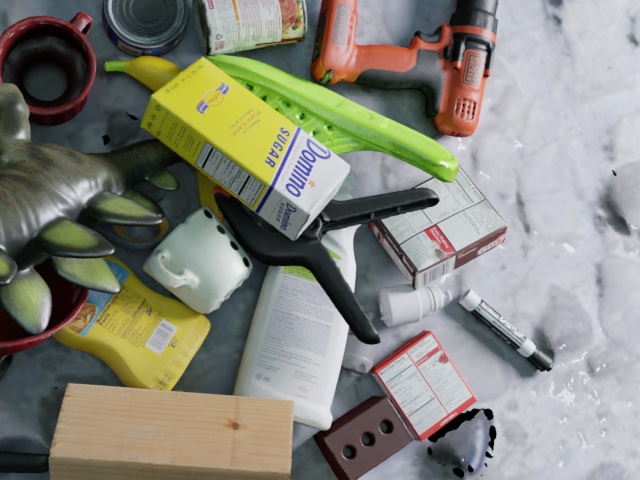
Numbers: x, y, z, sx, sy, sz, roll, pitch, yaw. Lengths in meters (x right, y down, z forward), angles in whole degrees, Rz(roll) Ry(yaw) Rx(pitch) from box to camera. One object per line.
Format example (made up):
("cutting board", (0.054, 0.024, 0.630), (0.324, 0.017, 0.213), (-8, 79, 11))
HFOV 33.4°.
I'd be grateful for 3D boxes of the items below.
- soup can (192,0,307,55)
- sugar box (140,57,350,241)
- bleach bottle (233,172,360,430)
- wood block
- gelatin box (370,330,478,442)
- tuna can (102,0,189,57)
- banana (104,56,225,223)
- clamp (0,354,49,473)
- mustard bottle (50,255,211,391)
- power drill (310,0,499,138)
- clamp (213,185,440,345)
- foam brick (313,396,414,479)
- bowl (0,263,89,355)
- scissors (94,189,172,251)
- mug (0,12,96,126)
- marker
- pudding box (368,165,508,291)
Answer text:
("soup can", (-0.071, -0.224, 1.064), (0.102, 0.068, 0.068), (-11, 86, -12))
("sugar box", (-0.066, -0.085, 0.966), (0.176, 0.048, 0.093), (34, 43, 4))
("bleach bottle", (-0.005, 0.052, 1.049), (0.102, 0.068, 0.251), (18, 78, -4))
("wood block", (-0.131, 0.197, 0.962), (0.206, 0.090, 0.091), (5, 39, -3))
("gelatin box", (0.104, 0.147, 1.078), (0.073, 0.030, 0.089), (-34, 92, -12))
("tuna can", (-0.173, -0.226, 1.060), (0.086, 0.034, 0.086), (1, 83, -12))
("banana", (-0.132, -0.109, 1.057), (0.069, 0.037, 0.198), (-33, 90, 6))
("clamp", (-0.333, 0.179, 0.973), (0.171, 0.039, 0.120), (-19, 67, -4))
("mustard bottle", (-0.205, 0.065, 1.006), (0.191, 0.058, 0.096), (35, 60, -6))
("power drill", (0.092, -0.212, 1.102), (0.187, 0.057, 0.184), (12, 82, -10))
("clamp", (-0.007, 0.001, 1.006), (0.210, 0.036, 0.164), (15, 68, 6))
("foam brick", (0.041, 0.195, 1.048), (0.078, 0.051, 0.053), (-33, 91, -13))
("bowl", (-0.283, 0.046, 0.924), (0.162, 0.055, 0.162), (12, 41, -11))
("scissors", (-0.229, -0.009, 1.011), (0.201, 0.016, 0.096), (-25, 66, -21))
("mug", (-0.254, -0.165, 1.012), (0.093, 0.081, 0.117), (31, 79, -7))
("marker", (0.195, 0.096, 1.109), (0.121, 0.020, 0.020), (40, 77, -5))
("pudding box", (0.119, -0.015, 1.080), (0.113, 0.039, 0.090), (-27, 62, -15))
